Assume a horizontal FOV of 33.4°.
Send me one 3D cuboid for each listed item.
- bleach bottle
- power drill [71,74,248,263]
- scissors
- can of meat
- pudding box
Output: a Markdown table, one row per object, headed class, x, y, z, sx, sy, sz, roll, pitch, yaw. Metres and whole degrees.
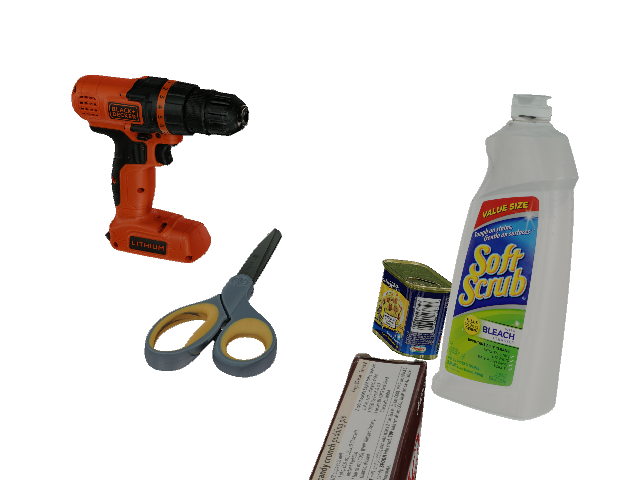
| class | x | y | z | sx | sy | sz | roll | pitch | yaw |
| --- | --- | --- | --- | --- | --- | --- | --- | --- | --- |
| bleach bottle | 0.150 | 0.009 | 0.851 | 0.103 | 0.251 | 0.067 | 13 | 15 | 41 |
| power drill | -0.154 | -0.073 | 1.069 | 0.185 | 0.188 | 0.057 | 11 | 30 | 20 |
| scissors | -0.046 | 0.043 | 0.767 | 0.096 | 0.016 | 0.201 | 18 | 32 | 25 |
| can of meat | 0.100 | 0.076 | 1.178 | 0.057 | 0.084 | 0.102 | 6 | 13 | -20 |
| pudding box | 0.020 | 0.115 | 0.470 | 0.039 | 0.090 | 0.113 | 8 | 24 | 8 |
